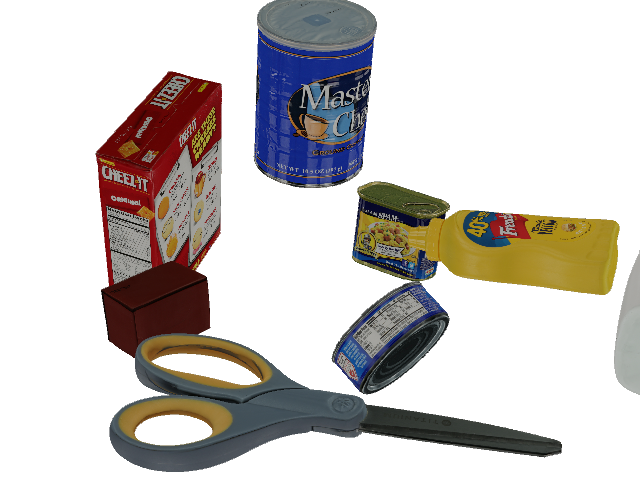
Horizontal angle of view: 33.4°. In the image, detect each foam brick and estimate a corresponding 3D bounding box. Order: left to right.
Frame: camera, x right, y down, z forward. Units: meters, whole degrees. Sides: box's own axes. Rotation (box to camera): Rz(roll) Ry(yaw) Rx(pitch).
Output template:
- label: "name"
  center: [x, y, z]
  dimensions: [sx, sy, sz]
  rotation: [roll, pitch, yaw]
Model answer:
- label: "foam brick"
  center: [-0.141, 0.059, 0.923]
  dimensions: [0.078, 0.051, 0.053]
  rotation: [-24, 32, -35]

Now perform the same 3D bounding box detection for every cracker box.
- label: "cracker box"
  center: [-0.167, -0.046, 1.136]
  dimensions: [0.072, 0.214, 0.164]
  rotation: [16, 43, 13]

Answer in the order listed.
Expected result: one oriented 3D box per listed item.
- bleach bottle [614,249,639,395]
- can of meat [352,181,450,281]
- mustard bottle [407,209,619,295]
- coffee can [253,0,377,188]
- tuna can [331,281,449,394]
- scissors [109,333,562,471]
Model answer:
- label: "bleach bottle"
  center: [0.267, 0.036, 0.742]
  dimensions: [0.103, 0.068, 0.250]
  rotation: [10, 20, 19]
- label: "can of meat"
  center: [0.087, -0.009, 1.184]
  dimensions: [0.102, 0.084, 0.057]
  rotation: [20, 26, 30]
- label: "mustard bottle"
  center: [0.176, 0.006, 0.992]
  dimensions: [0.192, 0.058, 0.096]
  rotation: [6, 28, 19]
- label: "coffee can"
  center: [-0.007, -0.133, 0.949]
  dimensions: [0.103, 0.140, 0.103]
  rotation: [3, 35, -2]
- label: "tuna can"
  center: [0.051, 0.071, 0.766]
  dimensions: [0.034, 0.086, 0.086]
  rotation: [48, 21, 21]
- label: "scissors"
  center: [-0.005, 0.085, 0.469]
  dimensions: [0.202, 0.016, 0.096]
  rotation: [15, 34, 23]
